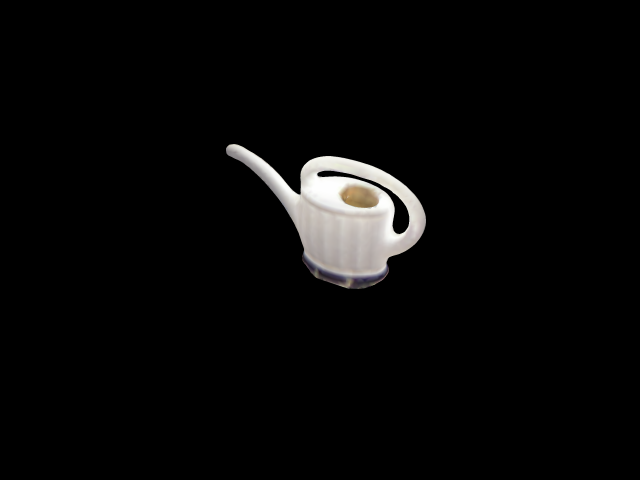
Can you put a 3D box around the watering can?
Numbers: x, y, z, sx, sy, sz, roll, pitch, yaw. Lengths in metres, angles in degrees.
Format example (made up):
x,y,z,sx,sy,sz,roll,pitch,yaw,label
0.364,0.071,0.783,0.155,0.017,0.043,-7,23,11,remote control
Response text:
x,y,z,sx,sy,sz,roll,pitch,yaw,label
0.003,-0.043,0.850,0.349,0.219,0.106,17,38,22,watering can
